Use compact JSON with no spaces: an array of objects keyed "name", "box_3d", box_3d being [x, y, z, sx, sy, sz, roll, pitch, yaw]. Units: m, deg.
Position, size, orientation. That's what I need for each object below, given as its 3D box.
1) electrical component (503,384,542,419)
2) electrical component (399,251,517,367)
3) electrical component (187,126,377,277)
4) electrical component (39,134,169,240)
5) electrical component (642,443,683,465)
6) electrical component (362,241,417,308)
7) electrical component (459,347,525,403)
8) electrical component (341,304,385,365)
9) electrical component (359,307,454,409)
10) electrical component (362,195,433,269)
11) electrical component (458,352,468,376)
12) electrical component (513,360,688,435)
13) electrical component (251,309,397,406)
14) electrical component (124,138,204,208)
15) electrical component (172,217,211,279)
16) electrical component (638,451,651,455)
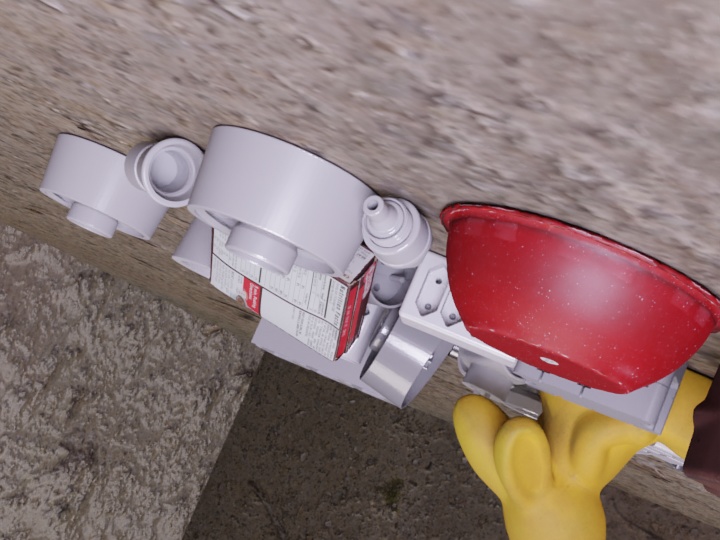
[{"name":"electrical component","box_3d":[0.154,0.095,0.904,0.078,0.057,0.058,27,171,-24]},{"name":"electrical component","box_3d":[0.075,0.030,0.730,0.083,0.047,0.075,22,172,9]},{"name":"electrical component","box_3d":[-0.048,-0.032,0.625,0.108,0.060,0.108,23,172,3]},{"name":"electrical component","box_3d":[-0.213,-0.062,0.895,0.108,0.060,0.108,23,172,3]},{"name":"electrical component","box_3d":[0.250,0.124,0.842,0.056,0.050,0.089,24,173,-2]},{"name":"electrical component","box_3d":[0.000,0.000,0.760,0.043,0.043,0.081,29,170,-33]},{"name":"electrical component","box_3d":[0.106,0.079,0.850,0.043,0.079,0.077,30,170,-17]},{"name":"electrical component","box_3d":[-0.020,0.026,0.869,0.079,0.077,0.043,22,172,18]},{"name":"electrical component","box_3d":[0.044,0.058,0.835,0.064,0.099,0.099,30,172,-1]},{"name":"electrical component","box_3d":[0.017,-0.024,0.588,0.035,0.035,0.061,20,169,26]},{"name":"electrical component","box_3d":[0.126,0.085,0.979,0.065,0.044,0.044,24,174,-38]},{"name":"electrical component","box_3d":[0.149,0.056,0.661,0.089,0.055,0.050,20,171,26]},{"name":"electrical component","box_3d":[-0.014,0.061,1.036,0.150,0.089,0.062,20,171,23]},{"name":"electrical component","box_3d":[-0.131,-0.066,0.711,0.044,0.044,0.065,28,176,-28]},{"name":"electrical component","box_3d":[-0.085,-0.015,0.839,0.108,0.060,0.108,23,172,3]},{"name":"electrical component","box_3d":[0.225,0.136,0.945,0.099,0.064,0.099,23,172,3]}]
